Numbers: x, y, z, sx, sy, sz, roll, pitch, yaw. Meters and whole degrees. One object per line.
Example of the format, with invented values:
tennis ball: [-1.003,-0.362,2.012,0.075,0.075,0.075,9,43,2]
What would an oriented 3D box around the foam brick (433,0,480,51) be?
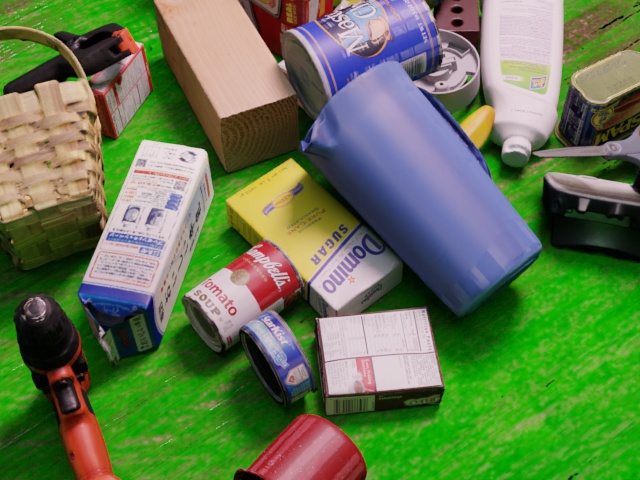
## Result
foam brick: [0.160,-0.255,1.268,0.053,0.051,0.078,2,54,2]

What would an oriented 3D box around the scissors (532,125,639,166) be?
scissors: [0.327,-0.082,1.136,0.201,0.016,0.096,-19,62,-28]

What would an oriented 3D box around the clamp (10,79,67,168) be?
clamp: [-0.368,-0.132,1.198,0.164,0.036,0.210,-4,54,-5]

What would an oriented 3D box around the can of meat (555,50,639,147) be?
can of meat: [0.314,-0.152,1.170,0.102,0.084,0.057,-26,58,-17]

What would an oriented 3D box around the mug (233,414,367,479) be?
mug: [-0.006,0.213,0.916,0.117,0.093,0.081,49,59,-4]

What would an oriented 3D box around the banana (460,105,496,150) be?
banana: [0.105,-0.084,1.139,0.197,0.037,0.069,-18,98,-8]

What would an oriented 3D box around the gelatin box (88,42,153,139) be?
gelatin box: [-0.226,-0.170,1.200,0.030,0.073,0.089,20,58,16]

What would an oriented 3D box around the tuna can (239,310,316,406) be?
tuna can: [-0.040,0.110,0.985,0.033,0.086,0.086,-29,59,-17]

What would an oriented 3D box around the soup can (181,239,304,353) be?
soup can: [-0.075,0.054,1.038,0.102,0.068,0.069,-35,61,-21]

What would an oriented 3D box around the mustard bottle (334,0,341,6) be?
mustard bottle: [0.018,-0.329,1.320,0.191,0.058,0.096,1,52,2]

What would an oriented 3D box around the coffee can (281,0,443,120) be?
coffee can: [0.044,-0.198,1.129,0.140,0.103,0.103,-25,57,-14]

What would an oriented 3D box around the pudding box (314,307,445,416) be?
pudding box: [0.055,0.114,1.010,0.113,0.039,0.090,-4,53,-4]

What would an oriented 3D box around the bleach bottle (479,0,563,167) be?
bleach bottle: [0.223,-0.191,1.215,0.102,0.068,0.250,6,57,9]

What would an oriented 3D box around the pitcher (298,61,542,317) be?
pitcher: [0.108,-0.051,1.052,0.149,0.145,0.243,-40,79,0]

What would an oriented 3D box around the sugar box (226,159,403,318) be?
sugar box: [-0.007,0.001,1.089,0.093,0.048,0.176,-36,60,-23]

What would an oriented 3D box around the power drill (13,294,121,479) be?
power drill: [-0.208,0.153,0.909,0.057,0.184,0.188,-18,65,-11]

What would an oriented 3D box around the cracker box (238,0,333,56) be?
cracker box: [-0.084,-0.323,1.253,0.214,0.164,0.072,31,58,21]

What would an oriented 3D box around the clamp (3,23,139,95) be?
clamp: [-0.272,-0.196,1.169,0.172,0.039,0.120,0,49,45]

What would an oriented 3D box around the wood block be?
wood block: [-0.106,-0.187,1.201,0.090,0.090,0.206,-21,56,-14]
